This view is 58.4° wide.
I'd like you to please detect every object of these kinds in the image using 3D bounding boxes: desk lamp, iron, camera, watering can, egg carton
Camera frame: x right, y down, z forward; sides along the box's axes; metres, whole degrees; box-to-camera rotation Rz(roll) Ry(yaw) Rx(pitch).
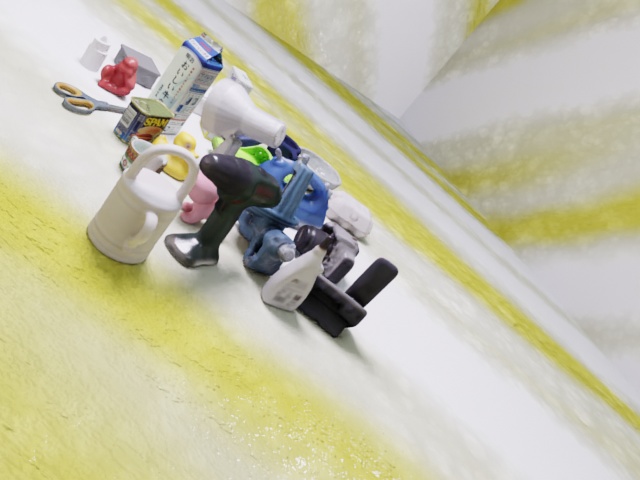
[{"bbox_3d":[-0.182,-0.208,1.236,0.203,0.213,0.118,43,21,4],"label":"desk lamp"},{"bbox_3d":[-0.053,-0.118,1.378,0.259,0.141,0.118,25,26,-36],"label":"iron"},{"bbox_3d":[0.012,0.005,1.307,0.137,0.100,0.143,30,24,-27],"label":"camera"},{"bbox_3d":[-0.260,-0.070,0.862,0.101,0.194,0.172,10,37,-53],"label":"watering can"},{"bbox_3d":[0.083,-0.074,1.621,0.151,0.069,0.107,34,22,-17],"label":"egg carton"}]

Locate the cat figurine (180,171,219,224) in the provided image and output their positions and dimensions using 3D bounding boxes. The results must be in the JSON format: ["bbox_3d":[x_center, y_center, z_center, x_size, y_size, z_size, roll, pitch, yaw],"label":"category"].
[{"bbox_3d":[-0.205,-0.079,1.078,0.128,0.117,0.067,30,24,-26],"label":"cat figurine"}]

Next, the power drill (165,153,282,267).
[{"bbox_3d":[-0.166,-0.052,0.967,0.075,0.208,0.230,48,22,18],"label":"power drill"}]

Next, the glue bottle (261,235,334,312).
[{"bbox_3d":[-0.030,0.056,1.037,0.078,0.173,0.037,25,26,-35],"label":"glue bottle"}]

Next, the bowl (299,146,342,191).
[{"bbox_3d":[-0.022,-0.191,1.665,0.168,0.074,0.167,35,22,-16],"label":"bowl"}]

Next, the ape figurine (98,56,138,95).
[{"bbox_3d":[-0.440,-0.371,1.281,0.078,0.092,0.076,43,21,6],"label":"ape figurine"}]

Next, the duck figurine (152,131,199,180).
[{"bbox_3d":[-0.293,-0.187,1.181,0.104,0.086,0.078,45,21,9],"label":"duck figurine"}]

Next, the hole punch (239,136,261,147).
[{"bbox_3d":[-0.195,-0.279,1.519,0.101,0.091,0.108,20,30,-43],"label":"hole punch"}]

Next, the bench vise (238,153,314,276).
[{"bbox_3d":[-0.065,-0.049,1.115,0.122,0.219,0.207,12,36,-52],"label":"bench vise"}]

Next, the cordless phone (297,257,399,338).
[{"bbox_3d":[0.051,0.082,1.107,0.148,0.185,0.094,37,21,-10],"label":"cordless phone"}]

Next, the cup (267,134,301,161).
[{"bbox_3d":[-0.107,-0.227,1.563,0.092,0.095,0.117,19,30,-43],"label":"cup"}]
